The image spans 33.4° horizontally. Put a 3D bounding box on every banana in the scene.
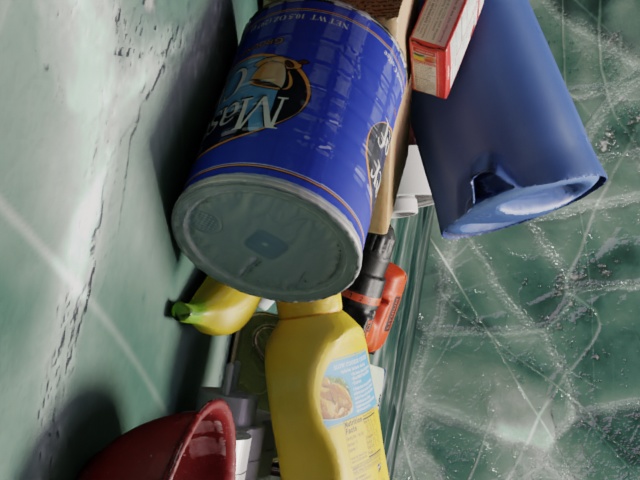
[{"bbox_3d":[-0.042,-0.013,0.660,0.070,0.037,0.197,89,13,-53],"label":"banana"}]

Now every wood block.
[{"bbox_3d":[0.017,-0.110,0.762,0.206,0.090,0.090,89,14,-51],"label":"wood block"}]

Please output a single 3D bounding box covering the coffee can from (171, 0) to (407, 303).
[{"bbox_3d":[-0.013,-0.051,0.595,0.103,0.103,0.140,87,16,-53],"label":"coffee can"}]

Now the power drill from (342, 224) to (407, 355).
[{"bbox_3d":[0.045,0.062,1.129,0.184,0.057,0.187,-68,167,7],"label":"power drill"}]

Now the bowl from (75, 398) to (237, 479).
[{"bbox_3d":[-0.086,0.150,0.501,0.162,0.055,0.162,10,90,-81],"label":"bowl"}]

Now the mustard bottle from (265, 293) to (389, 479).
[{"bbox_3d":[0.004,0.108,0.663,0.096,0.058,0.191,-6,87,-63],"label":"mustard bottle"}]

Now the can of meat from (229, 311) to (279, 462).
[{"bbox_3d":[-0.033,0.105,0.779,0.084,0.057,0.102,40,60,-81],"label":"can of meat"}]

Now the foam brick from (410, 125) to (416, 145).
[{"bbox_3d":[0.066,-0.121,1.088,0.053,0.078,0.051,34,67,-79],"label":"foam brick"}]

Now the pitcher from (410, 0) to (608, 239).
[{"bbox_3d":[0.128,-0.130,0.854,0.149,0.144,0.243,131,-56,-68],"label":"pitcher"}]

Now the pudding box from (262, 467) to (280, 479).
[{"bbox_3d":[-0.043,0.209,0.717,0.039,0.090,0.113,51,48,-76],"label":"pudding box"}]

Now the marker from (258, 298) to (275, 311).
[{"bbox_3d":[-0.005,0.001,0.761,0.121,0.020,0.020,-47,173,7],"label":"marker"}]

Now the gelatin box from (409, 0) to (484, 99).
[{"bbox_3d":[0.089,-0.155,0.745,0.073,0.030,0.089,72,39,-71],"label":"gelatin box"}]
